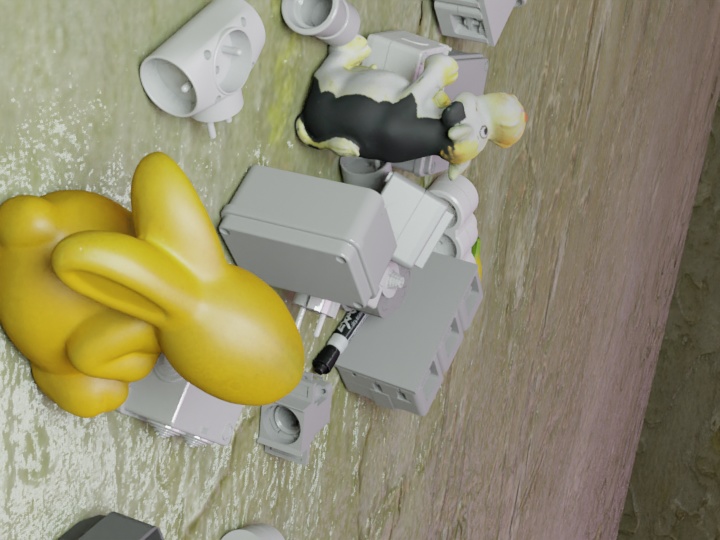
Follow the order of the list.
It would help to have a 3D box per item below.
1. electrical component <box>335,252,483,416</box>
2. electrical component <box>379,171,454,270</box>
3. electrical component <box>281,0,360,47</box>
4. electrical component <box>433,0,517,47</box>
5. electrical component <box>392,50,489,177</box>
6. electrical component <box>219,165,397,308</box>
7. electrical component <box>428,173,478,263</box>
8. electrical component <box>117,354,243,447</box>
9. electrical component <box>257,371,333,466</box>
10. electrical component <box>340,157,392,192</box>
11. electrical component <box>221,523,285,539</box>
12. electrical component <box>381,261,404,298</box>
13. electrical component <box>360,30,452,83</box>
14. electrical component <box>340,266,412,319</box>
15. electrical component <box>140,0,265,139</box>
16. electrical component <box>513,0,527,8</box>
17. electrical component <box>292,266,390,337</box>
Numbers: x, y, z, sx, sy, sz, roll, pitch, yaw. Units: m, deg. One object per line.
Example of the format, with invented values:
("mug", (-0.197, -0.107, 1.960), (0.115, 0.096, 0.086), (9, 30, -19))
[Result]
("electrical component", (0.051, 0.059, 1.063), (0.150, 0.089, 0.061), (-61, 154, -25))
("electrical component", (0.035, -0.040, 0.880), (0.061, 0.061, 0.096), (-60, -178, 4))
("electrical component", (-0.026, -0.189, 0.796), (0.065, 0.044, 0.044), (4, 102, -71))
("electrical component", (0.098, -0.288, 0.972), (0.089, 0.062, 0.150), (-64, 155, -20))
("electrical component", (0.068, -0.150, 1.004), (0.109, 0.056, 0.108), (-23, 126, -60))
("electrical component", (-0.038, -0.024, 0.788), (0.057, 0.113, 0.078), (-64, 155, -27))
("electrical component", (0.102, -0.044, 1.151), (0.073, 0.052, 0.138), (-49, 146, -43))
("electrical component", (-0.115, 0.073, 0.760), (0.100, 0.048, 0.099), (41, 67, -62))
("electrical component", (-0.055, 0.123, 0.936), (0.064, 0.042, 0.081), (-33, 135, -58))
("electrical component", (0.009, -0.067, 0.946), (0.043, 0.043, 0.081), (-55, 151, -35))
("electrical component", (-0.111, 0.286, 0.908), (0.074, 0.052, 0.138), (10, 96, -66))
("electrical component", (0.000, 0.000, 0.924), (0.043, 0.081, 0.043), (-45, 144, -47))
("electrical component", (0.029, -0.153, 0.922), (0.062, 0.061, 0.096), (-30, 139, -59))
("electrical component", (0.011, 0.003, 0.989), (0.080, 0.051, 0.080), (-45, 144, -47))
("electrical component", (-0.095, -0.121, 0.684), (0.077, 0.044, 0.079), (-53, 149, -38))
("electrical component", (0.159, -0.306, 1.112), (0.045, 0.045, 0.055), (33, 75, -65))
("electrical component", (-0.031, 0.016, 0.865), (0.047, 0.083, 0.075), (34, 74, -66))
